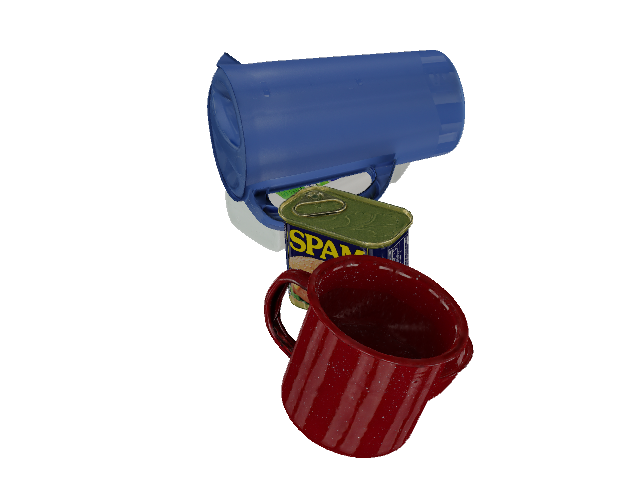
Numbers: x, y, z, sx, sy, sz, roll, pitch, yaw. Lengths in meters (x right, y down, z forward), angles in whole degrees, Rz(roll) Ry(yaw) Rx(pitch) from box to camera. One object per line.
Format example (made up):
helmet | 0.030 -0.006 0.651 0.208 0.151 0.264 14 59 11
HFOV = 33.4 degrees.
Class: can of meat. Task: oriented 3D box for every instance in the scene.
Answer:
can of meat | 0.020 0.014 0.825 0.102 0.084 0.057 17 37 29

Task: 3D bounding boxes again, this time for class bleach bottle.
bleach bottle | 0.014 -0.077 1.282 0.250 0.068 0.103 -30 45 -31

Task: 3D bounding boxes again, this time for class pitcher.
pitcher | 0.018 -0.112 1.056 0.242 0.149 0.145 -10 27 -17

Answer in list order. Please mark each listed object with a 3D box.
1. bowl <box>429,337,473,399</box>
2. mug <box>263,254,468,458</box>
bowl | 0.071 0.123 1.077 0.162 0.055 0.162 2 25 -1
mug | 0.016 0.062 0.607 0.117 0.082 0.093 31 34 16
